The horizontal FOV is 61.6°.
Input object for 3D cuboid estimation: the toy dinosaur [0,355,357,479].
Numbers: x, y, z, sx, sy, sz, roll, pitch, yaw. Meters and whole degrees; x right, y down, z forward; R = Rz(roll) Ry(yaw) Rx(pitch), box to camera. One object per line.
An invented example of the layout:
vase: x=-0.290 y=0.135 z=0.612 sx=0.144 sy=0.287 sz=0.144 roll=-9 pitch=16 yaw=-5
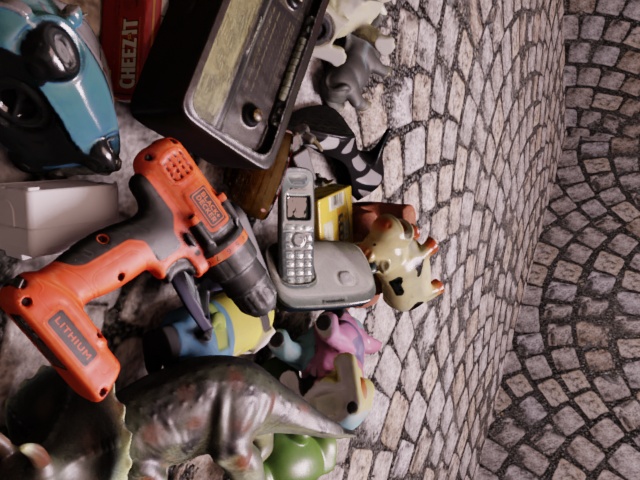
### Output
toy dinosaur: x=-0.123 y=0.177 z=0.517 sx=0.405 sy=0.131 sz=0.192 roll=-11 pitch=119 yaw=-37

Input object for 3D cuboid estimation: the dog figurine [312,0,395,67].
dog figurine: x=0.019 y=-0.344 z=0.751 sx=0.121 sy=0.172 sz=0.191 roll=103 pitch=-18 yaw=-46

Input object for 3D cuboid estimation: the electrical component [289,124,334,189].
electrical component: x=-0.026 y=-0.104 z=0.722 sx=0.045 sy=0.078 sz=0.102 roll=-35 pitch=126 yaw=-20

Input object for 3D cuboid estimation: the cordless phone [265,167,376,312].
cordless phone: x=-0.001 y=-0.002 z=0.706 sx=0.146 sy=0.089 sz=0.184 roll=-1 pitch=96 yaw=-25

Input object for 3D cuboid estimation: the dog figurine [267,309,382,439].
dog figurine: x=0.031 y=0.179 z=0.770 sx=0.219 sy=0.108 sz=0.191 roll=31 pitch=34 yaw=-62

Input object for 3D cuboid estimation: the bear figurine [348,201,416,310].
bear figurine: x=0.081 y=0.036 z=0.905 sx=0.120 sy=0.132 sz=0.195 roll=-8 pitch=102 yaw=-31

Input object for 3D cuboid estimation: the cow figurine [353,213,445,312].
cow figurine: x=0.115 y=0.036 z=0.818 sx=0.127 sy=0.086 sz=0.194 roll=-35 pitch=135 yaw=-15

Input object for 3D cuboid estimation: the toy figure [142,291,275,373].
toy figure: x=-0.120 y=0.102 z=0.627 sx=0.180 sy=0.082 sz=0.089 roll=-3 pitch=102 yaw=-56

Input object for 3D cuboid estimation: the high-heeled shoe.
high-heeled shoe: x=0.015 y=-0.122 z=0.834 sx=0.248 sy=0.086 sz=0.145 roll=-2 pitch=134 yaw=-40

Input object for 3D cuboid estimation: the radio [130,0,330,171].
radio: x=-0.071 y=-0.185 z=0.499 sx=0.131 sy=0.073 sz=0.229 roll=36 pitch=70 yaw=-55

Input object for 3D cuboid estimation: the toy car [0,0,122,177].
toy car: x=-0.206 y=-0.125 z=0.408 sx=0.161 sy=0.109 sz=0.103 roll=70 pitch=23 yaw=-52

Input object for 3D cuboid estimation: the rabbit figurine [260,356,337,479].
rabbit figurine: x=-0.070 y=0.250 z=0.749 sx=0.159 sy=0.121 sz=0.170 roll=8 pitch=72 yaw=-53

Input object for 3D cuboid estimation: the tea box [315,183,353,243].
tea box: x=0.000 y=0.006 z=0.811 sx=0.098 sy=0.068 sz=0.169 roll=-27 pitch=121 yaw=-52

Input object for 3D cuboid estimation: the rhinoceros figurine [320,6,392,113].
rhinoceros figurine: x=0.053 y=-0.284 z=0.829 sx=0.112 sy=0.073 sz=0.190 roll=44 pitch=62 yaw=-42

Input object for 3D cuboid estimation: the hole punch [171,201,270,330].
hole punch: x=-0.129 y=0.017 z=0.561 sx=0.092 sy=0.116 sz=0.142 roll=-40 pitch=128 yaw=-26
